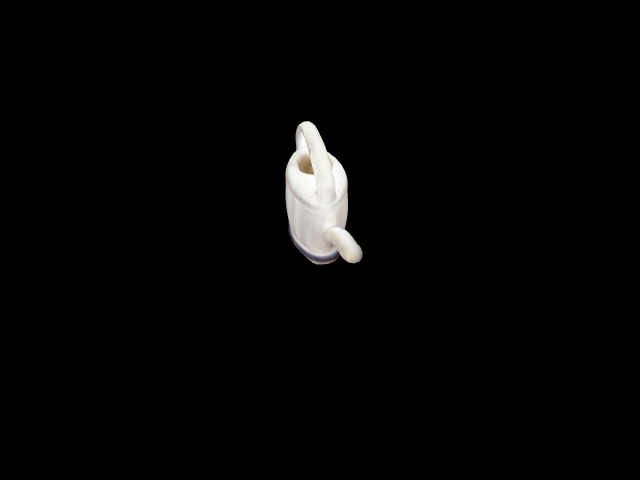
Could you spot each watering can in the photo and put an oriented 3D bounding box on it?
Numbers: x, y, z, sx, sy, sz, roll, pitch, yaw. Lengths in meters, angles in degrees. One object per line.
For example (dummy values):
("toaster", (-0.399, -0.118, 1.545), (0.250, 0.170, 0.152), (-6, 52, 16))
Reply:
("watering can", (0.003, -0.043, 0.850), (0.104, 0.356, 0.219), (-9, -42, -8))
